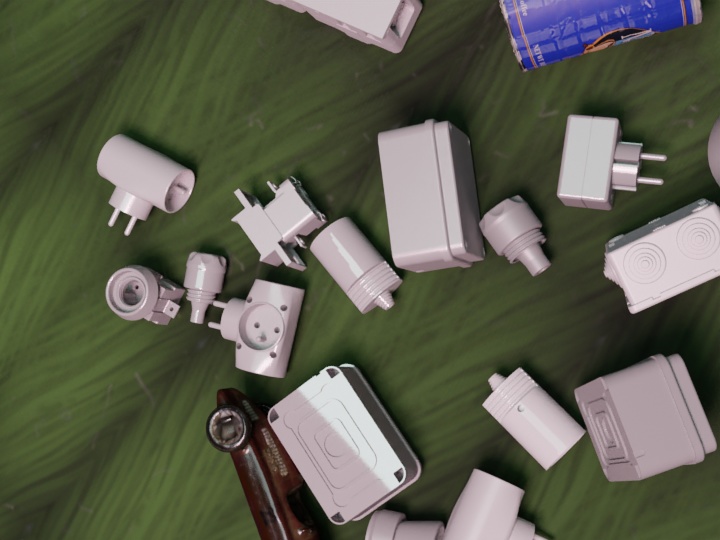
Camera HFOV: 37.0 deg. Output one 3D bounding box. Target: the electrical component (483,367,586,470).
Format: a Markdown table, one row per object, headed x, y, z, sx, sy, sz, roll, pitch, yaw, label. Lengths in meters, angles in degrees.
| x | y | z | sx | sy | sz | roll | pitch | yaw | label |
| --- | --- | --- | --- | --- | --- | --- | --- | --- | --- |
| 0.133 | 0.113 | 0.844 | 0.081 | 0.043 | 0.043 | 45 | 99 | 16 | electrical component |

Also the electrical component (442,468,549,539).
| x | y | z | sx | sy | sz | roll | pitch | yaw | label |
| --- | --- | --- | --- | --- | --- | --- | --- | --- | --- |
| 0.110 | 0.207 | 0.841 | 0.079 | 0.043 | 0.077 | 25 | 81 | 1 | electrical component |

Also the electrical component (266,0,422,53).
| x | y | z | sx | sy | sz | roll | pitch | yaw | label |
| --- | --- | --- | --- | --- | --- | --- | --- | --- | --- |
| -0.029 | -0.271 | 0.922 | 0.186 | 0.060 | 0.105 | 27 | 93 | 18 | electrical component |

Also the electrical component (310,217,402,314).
| x | y | z | sx | sy | sz | roll | pitch | yaw | label |
| --- | --- | --- | --- | --- | --- | --- | --- | --- | --- |
| 0.000 | 0.000 | 0.897 | 0.043 | 0.043 | 0.081 | -42 | 75 | 10 | electrical component |

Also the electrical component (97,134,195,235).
| x | y | z | sx | sy | sz | roll | pitch | yaw | label |
| --- | --- | --- | --- | --- | --- | --- | --- | --- | --- |
| -0.200 | -0.071 | 0.966 | 0.077 | 0.044 | 0.079 | 28 | 94 | 18 | electrical component |

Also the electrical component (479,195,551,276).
| x | y | z | sx | sy | sz | roll | pitch | yaw | label |
| --- | --- | --- | --- | --- | --- | --- | --- | --- | --- |
| 0.128 | -0.025 | 0.859 | 0.043 | 0.043 | 0.062 | -36 | 77 | 11 | electrical component |

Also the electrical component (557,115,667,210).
| x | y | z | sx | sy | sz | roll | pitch | yaw | label |
| --- | --- | --- | --- | --- | --- | --- | --- | --- | --- |
| 0.199 | -0.082 | 0.839 | 0.077 | 0.047 | 0.065 | 8 | 87 | 18 | electrical component |

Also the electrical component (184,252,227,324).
| x | y | z | sx | sy | sz | roll | pitch | yaw | label |
| --- | --- | --- | --- | --- | --- | --- | --- | --- | --- |
| -0.138 | 0.016 | 0.943 | 0.035 | 0.035 | 0.061 | 10 | 91 | 18 | electrical component |

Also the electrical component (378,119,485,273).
| x | y | z | sx | sy | sz | roll | pitch | yaw | label |
| --- | --- | --- | --- | --- | --- | --- | --- | --- | --- |
| 0.059 | -0.058 | 0.866 | 0.057 | 0.078 | 0.113 | -9 | 82 | 19 | electrical component |

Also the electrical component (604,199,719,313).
| x | y | z | sx | sy | sz | roll | pitch | yaw | label |
| --- | --- | --- | --- | --- | --- | --- | --- | --- | --- |
| 0.230 | -0.013 | 0.798 | 0.100 | 0.100 | 0.048 | -26 | 91 | 14 | electrical component |

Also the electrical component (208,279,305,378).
| x | y | z | sx | sy | sz | roll | pitch | yaw | label |
| --- | --- | --- | --- | --- | --- | --- | --- | --- | --- |
| -0.093 | 0.046 | 0.921 | 0.079 | 0.044 | 0.077 | 13 | 89 | 19 | electrical component |

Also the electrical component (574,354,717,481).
| x | y | z | sx | sy | sz | roll | pitch | yaw | label |
| --- | --- | --- | --- | --- | --- | --- | --- | --- | --- |
| 0.205 | 0.108 | 0.783 | 0.057 | 0.113 | 0.078 | -19 | 79 | -4 | electrical component |

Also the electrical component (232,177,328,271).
| x | y | z | sx | sy | sz | roll | pitch | yaw | label |
| --- | --- | --- | --- | --- | --- | --- | --- | --- | --- |
| -0.067 | -0.042 | 0.923 | 0.064 | 0.042 | 0.081 | -39 | 76 | 10 | electrical component |

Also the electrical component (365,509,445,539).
| x | y | z | sx | sy | sz | roll | pitch | yaw | label |
| --- | --- | --- | --- | --- | --- | --- | --- | --- | --- |
| 0.036 | 0.218 | 0.864 | 0.055 | 0.045 | 0.045 | 8 | 87 | 18 | electrical component |

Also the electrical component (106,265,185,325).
| x | y | z | sx | sy | sz | roll | pitch | yaw | label |
| --- | --- | --- | --- | --- | --- | --- | --- | --- | --- |
| -0.192 | 0.021 | 0.949 | 0.066 | 0.055 | 0.048 | 29 | 94 | 18 | electrical component |

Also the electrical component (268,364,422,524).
| x | y | z | sx | sy | sz | roll | pitch | yaw | label |
| --- | --- | --- | --- | --- | --- | --- | --- | --- | --- |
| -0.011 | 0.141 | 0.880 | 0.078 | 0.057 | 0.113 | -37 | 75 | 11 | electrical component |

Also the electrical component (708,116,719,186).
| x | y | z | sx | sy | sz | roll | pitch | yaw | label |
| --- | --- | --- | --- | --- | --- | --- | --- | --- | --- |
| 0.318 | -0.099 | 0.808 | 0.099 | 0.064 | 0.099 | -2 | 76 | 6 | electrical component |
